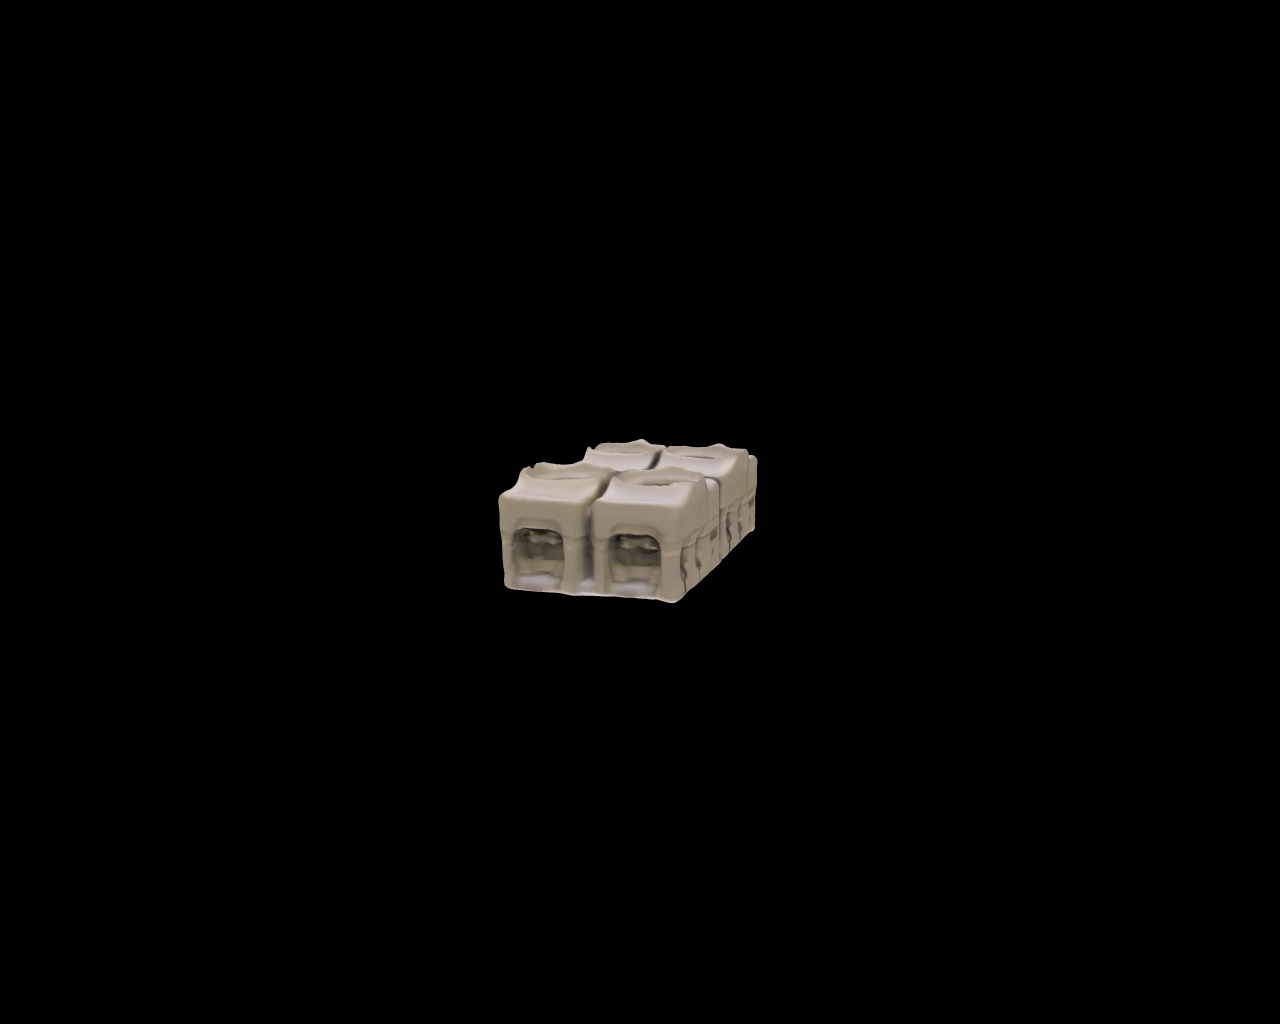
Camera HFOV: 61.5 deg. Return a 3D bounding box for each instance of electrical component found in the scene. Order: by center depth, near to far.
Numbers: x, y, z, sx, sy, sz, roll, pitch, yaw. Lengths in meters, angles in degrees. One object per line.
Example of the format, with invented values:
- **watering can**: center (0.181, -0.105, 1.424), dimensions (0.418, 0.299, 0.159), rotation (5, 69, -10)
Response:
- **electrical component**: center (0.001, -0.003, 0.650), dimensions (0.105, 0.060, 0.186), rotation (4, 13, 19)
